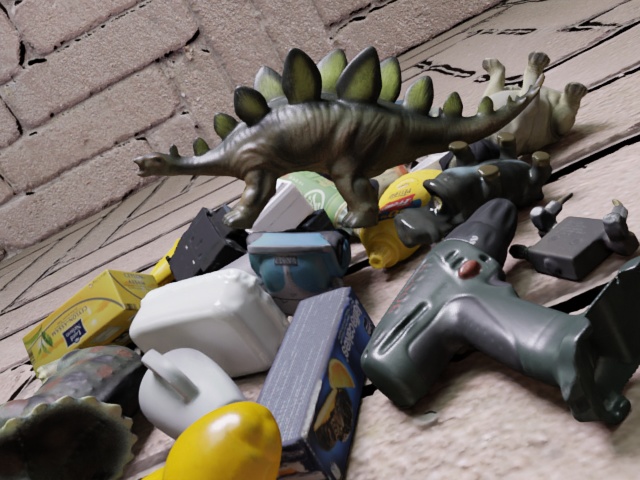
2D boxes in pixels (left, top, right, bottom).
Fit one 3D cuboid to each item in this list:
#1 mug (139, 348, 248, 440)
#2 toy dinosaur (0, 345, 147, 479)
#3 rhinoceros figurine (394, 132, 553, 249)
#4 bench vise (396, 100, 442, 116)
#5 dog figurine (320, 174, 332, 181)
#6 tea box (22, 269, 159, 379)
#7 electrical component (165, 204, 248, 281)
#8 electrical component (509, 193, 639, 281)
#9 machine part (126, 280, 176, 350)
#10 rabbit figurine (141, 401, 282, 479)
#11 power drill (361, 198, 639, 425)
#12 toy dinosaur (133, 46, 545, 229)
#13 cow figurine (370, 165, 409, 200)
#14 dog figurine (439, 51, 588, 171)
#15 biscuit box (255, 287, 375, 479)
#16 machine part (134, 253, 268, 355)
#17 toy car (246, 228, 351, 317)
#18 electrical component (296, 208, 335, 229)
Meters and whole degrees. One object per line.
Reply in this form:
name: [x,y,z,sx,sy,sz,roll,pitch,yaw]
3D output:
mug: [-0.113,0.145,0.495,0.107,0.109,0.081,13,47,46]
toy dinosaur: [-0.249,0.177,0.574,0.192,0.131,0.405,-17,12,7]
rhinoceros figurine: [0.167,-0.048,0.594,0.190,0.112,0.073,-22,46,-22]
bench vise: [0.110,-0.235,1.031,0.241,0.223,0.129,-3,62,35]
dog figurine: [0.050,-0.141,0.998,0.219,0.191,0.108,10,52,15]
tea box: [-0.306,0.116,0.739,0.170,0.068,0.098,-35,-20,12]
electrical component: [-0.157,0.017,0.783,0.134,0.058,0.115,-52,43,8]
electrical component: [0.230,-0.005,0.488,0.078,0.045,0.102,-31,19,-11]
machine part: [-0.266,0.105,0.869,0.179,0.056,0.179,-24,18,9]
rabbit figurine: [-0.075,0.184,0.321,0.162,0.122,0.173,-39,24,54]
power drill: [0.149,0.041,0.413,0.232,0.085,0.207,-43,28,-21]
toy dinosaur: [0.032,-0.115,0.612,0.472,0.198,0.105,-5,17,-10]
cow figurine: [0.055,-0.121,0.858,0.127,0.085,0.195,-33,58,5]
dog figurine: [0.257,-0.127,0.720,0.190,0.172,0.121,-66,22,-4]
biscuit box: [-0.002,0.120,0.465,0.063,0.059,0.203,-21,21,23]
machine part: [-0.137,0.085,0.711,0.243,0.079,0.079,-31,19,-6]
toy car: [-0.019,0.038,0.619,0.109,0.102,0.161,1,2,12]
electrical component: [-0.002,-0.002,0.751,0.119,0.074,0.048,-15,24,43]
